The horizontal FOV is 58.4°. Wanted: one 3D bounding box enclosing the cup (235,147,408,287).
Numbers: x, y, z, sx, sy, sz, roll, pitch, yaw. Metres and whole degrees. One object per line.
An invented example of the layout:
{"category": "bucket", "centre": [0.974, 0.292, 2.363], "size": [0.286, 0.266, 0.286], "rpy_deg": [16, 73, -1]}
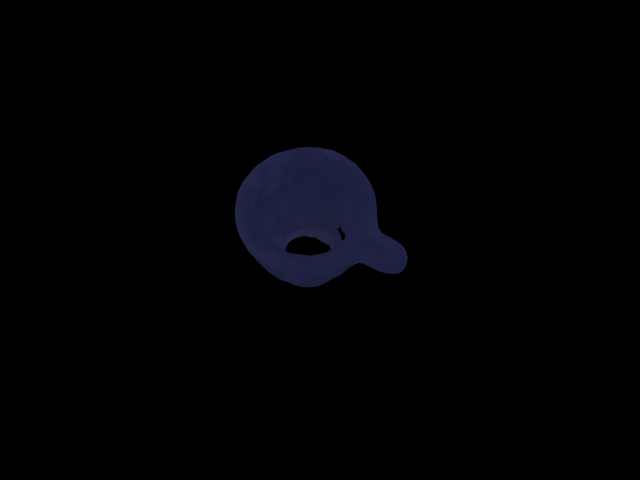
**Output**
{"category": "cup", "centre": [0.004, 0.001, 0.400], "size": [0.117, 0.095, 0.092], "rpy_deg": [26, 69, 11]}
